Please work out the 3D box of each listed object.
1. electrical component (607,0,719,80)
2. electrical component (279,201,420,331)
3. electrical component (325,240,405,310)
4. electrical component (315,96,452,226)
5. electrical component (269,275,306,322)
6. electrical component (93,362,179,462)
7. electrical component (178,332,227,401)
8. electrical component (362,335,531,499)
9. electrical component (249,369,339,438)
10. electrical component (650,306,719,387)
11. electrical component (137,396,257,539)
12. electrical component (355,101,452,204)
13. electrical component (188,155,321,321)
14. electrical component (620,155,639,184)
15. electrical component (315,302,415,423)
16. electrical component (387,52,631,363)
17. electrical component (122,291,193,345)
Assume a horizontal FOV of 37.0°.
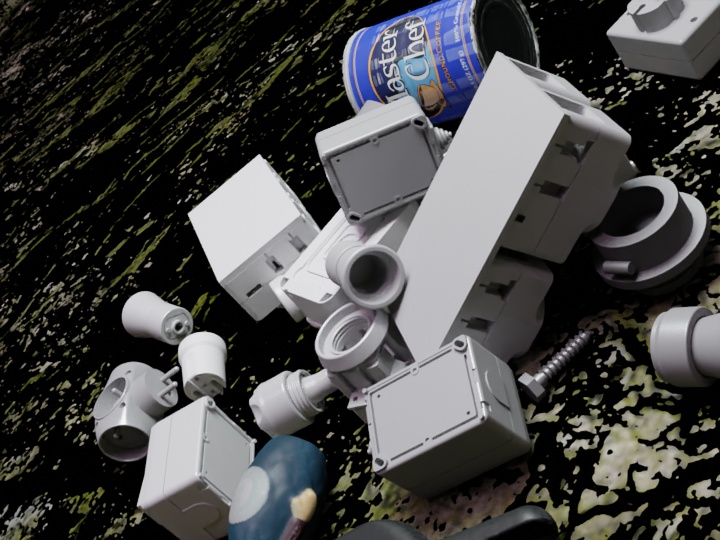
[{"bbox_3d":[0.226,-0.190,0.806,0.047,0.075,0.083,-46,32,-9],"label":"electrical component"},{"bbox_3d":[0.004,-0.003,0.831,0.113,0.057,0.078,-50,33,-15],"label":"electrical component"},{"bbox_3d":[0.000,0.000,0.745,0.044,0.044,0.065,-45,19,-6],"label":"electrical component"},{"bbox_3d":[0.022,-0.086,0.800,0.096,0.061,0.061,-22,25,3],"label":"electrical component"},{"bbox_3d":[-0.045,0.014,0.880,0.046,0.040,0.040,-36,31,-2],"label":"electrical component"},{"bbox_3d":[-0.180,0.108,0.898,0.079,0.044,0.077,-37,31,21],"label":"electrical component"},{"bbox_3d":[-0.129,0.081,0.889,0.040,0.040,0.046,-32,38,15],"label":"electrical component"},{"bbox_3d":[0.049,0.095,0.654,0.096,0.061,0.061,-31,45,25],"label":"electrical component"},{"bbox_3d":[-0.045,0.092,0.778,0.062,0.043,0.043,-30,33,15],"label":"electrical component"},{"bbox_3d":[0.193,0.041,0.584,0.055,0.045,0.045,-6,46,44],"label":"electrical component"},{"bbox_3d":[-0.117,0.143,0.776,0.061,0.061,0.096,-30,33,17],"label":"electrical component"},{"bbox_3d":[0.038,-0.100,0.881,0.064,0.099,0.099,-49,32,-1],"label":"electrical component"},{"bbox_3d":[-0.087,-0.029,0.956,0.089,0.061,0.150,-40,31,2],"label":"electrical component"},{"bbox_3d":[0.143,-0.086,0.780,0.061,0.061,0.096,-40,31,1],"label":"electrical component"},{"bbox_3d":[0.006,0.059,0.752,0.058,0.057,0.078,-16,39,35],"label":"electrical component"},{"bbox_3d":[0.090,-0.030,0.695,0.186,0.060,0.105,-64,27,22],"label":"electrical component"},{"bbox_3d":[-0.184,0.046,0.988,0.065,0.044,0.044,13,59,47],"label":"electrical component"}]
